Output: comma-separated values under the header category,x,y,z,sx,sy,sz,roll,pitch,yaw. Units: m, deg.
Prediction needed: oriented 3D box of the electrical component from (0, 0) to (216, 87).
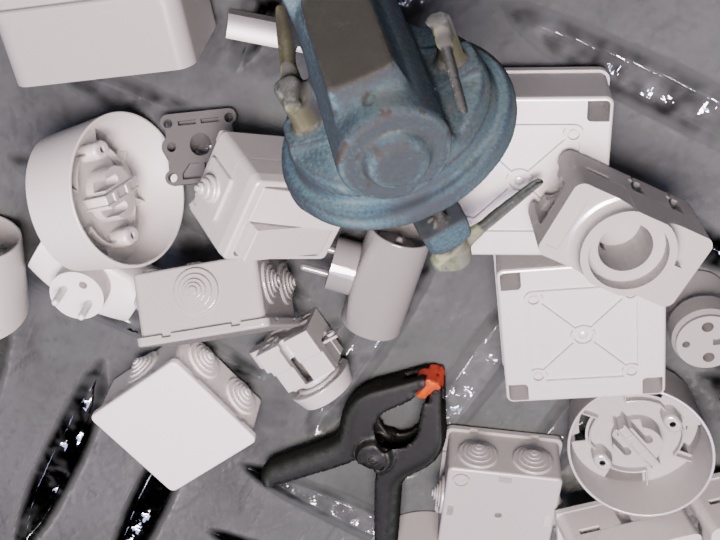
category,x,y,z,sx,sy,sz,roll,pitch,yaw
electrical component,-0.149,-0.153,0.631,0.113,0.078,0.057,-5,123,9

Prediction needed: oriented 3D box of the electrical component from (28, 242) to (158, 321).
category,x,y,z,sx,sy,sz,roll,pitch,yaw
electrical component,-0.186,0.007,0.730,0.077,0.079,0.043,31,119,-12

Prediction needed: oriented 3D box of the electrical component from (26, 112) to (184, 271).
category,x,y,z,sx,sy,sz,roll,pitch,yaw
electrical component,-0.163,-0.048,0.687,0.064,0.099,0.099,-10,119,19

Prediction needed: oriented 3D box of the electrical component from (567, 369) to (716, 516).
category,x,y,z,sx,sy,sz,roll,pitch,yaw
electrical component,0.197,0.118,0.764,0.099,0.064,0.099,3,121,4

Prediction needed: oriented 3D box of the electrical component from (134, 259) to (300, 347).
category,x,y,z,sx,sy,sz,roll,pitch,yaw
electrical component,-0.095,0.020,0.719,0.100,0.100,0.048,-10,86,10

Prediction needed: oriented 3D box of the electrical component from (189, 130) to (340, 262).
category,x,y,z,sx,sy,sz,roll,pitch,yaw
electrical component,-0.057,-0.043,0.671,0.096,0.061,0.061,-1,131,-40

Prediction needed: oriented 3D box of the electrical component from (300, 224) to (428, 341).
category,x,y,z,sx,sy,sz,roll,pitch,yaw
electrical component,0.000,0.000,0.726,0.079,0.044,0.077,15,121,-3

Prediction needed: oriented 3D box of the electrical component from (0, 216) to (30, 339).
category,x,y,z,sx,sy,sz,roll,pitch,yaw
electrical component,-0.274,0.000,0.725,0.099,0.099,0.064,9,116,0

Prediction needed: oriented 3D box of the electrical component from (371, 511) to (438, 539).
category,x,y,z,sx,sy,sz,roll,pitch,yaw
electrical component,0.061,0.246,0.870,0.099,0.064,0.099,-5,123,-7

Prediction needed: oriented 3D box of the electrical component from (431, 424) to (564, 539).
category,x,y,z,sx,sy,sz,roll,pitch,yaw
electrical component,0.104,0.170,0.814,0.100,0.048,0.099,6,122,2

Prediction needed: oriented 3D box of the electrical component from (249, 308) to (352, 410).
category,x,y,z,sx,sy,sz,roll,pitch,yaw
electrical component,-0.037,0.066,0.770,0.066,0.048,0.055,-28,106,20

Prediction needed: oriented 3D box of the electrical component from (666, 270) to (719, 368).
category,x,y,z,sx,sy,sz,roll,pitch,yaw
electrical component,0.226,0.033,0.715,0.045,0.055,0.045,3,121,4

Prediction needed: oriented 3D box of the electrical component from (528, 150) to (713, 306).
category,x,y,z,sx,sy,sz,roll,pitch,yaw
electrical component,0.150,-0.022,0.623,0.089,0.055,0.050,22,117,-12

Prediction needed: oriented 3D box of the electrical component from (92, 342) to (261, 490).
category,x,y,z,sx,sy,sz,roll,pitch,yaw
electrical component,-0.134,0.103,0.800,0.100,0.048,0.099,-33,112,23

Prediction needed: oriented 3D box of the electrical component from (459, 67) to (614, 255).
category,x,y,z,sx,sy,sz,roll,pitch,yaw
electrical component,0.098,-0.067,0.668,0.109,0.056,0.108,0,121,6

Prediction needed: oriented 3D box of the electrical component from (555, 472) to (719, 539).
category,x,y,z,sx,sy,sz,roll,pitch,yaw
electrical component,0.245,0.215,0.792,0.186,0.060,0.105,-12,121,-4

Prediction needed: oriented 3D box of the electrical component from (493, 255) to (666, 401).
category,x,y,z,sx,sy,sz,roll,pitch,yaw
electrical component,0.147,0.029,0.720,0.109,0.056,0.108,-4,120,8
